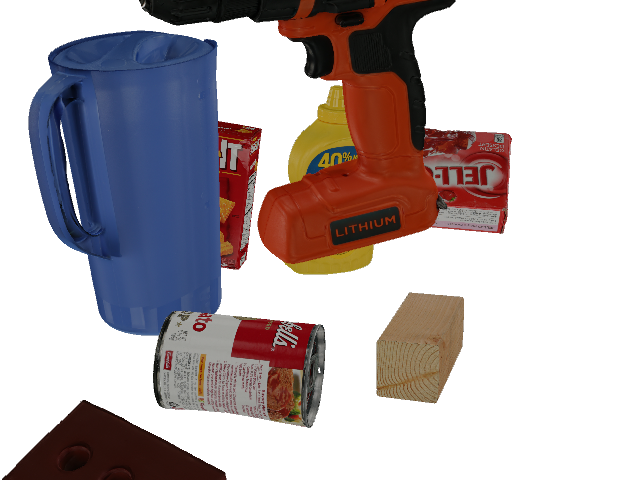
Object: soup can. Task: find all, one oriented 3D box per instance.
[{"bbox_3d":[-0.052,0.084,0.708,0.102,0.068,0.068,5,1,9],"label":"soup can"}]

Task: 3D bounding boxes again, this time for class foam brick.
[{"bbox_3d":[-0.080,0.113,0.436,0.078,0.051,0.052,21,45,25],"label":"foam brick"}]

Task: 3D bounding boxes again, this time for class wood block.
[{"bbox_3d":[0.151,0.155,1.586,0.091,0.090,0.205,5,18,16],"label":"wood block"}]

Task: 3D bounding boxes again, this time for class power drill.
[{"bbox_3d":[0.000,-0.082,0.569,0.184,0.188,0.057,-13,35,-17],"label":"power drill"}]

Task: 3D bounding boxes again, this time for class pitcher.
[{"bbox_3d":[-0.151,-0.044,0.883,0.149,0.243,0.145,-6,24,-8],"label":"pitcher"}]

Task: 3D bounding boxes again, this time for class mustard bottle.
[{"bbox_3d":[0.013,-0.063,1.097,0.096,0.192,0.058,-5,21,-25],"label":"mustard bottle"}]

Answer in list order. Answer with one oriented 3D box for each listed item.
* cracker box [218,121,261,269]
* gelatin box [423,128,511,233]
[{"bbox_3d":[-0.185,-0.073,1.613,0.164,0.214,0.072,10,20,6],"label":"cracker box"},{"bbox_3d":[0.091,-0.045,0.770,0.089,0.073,0.030,5,-37,8],"label":"gelatin box"}]
